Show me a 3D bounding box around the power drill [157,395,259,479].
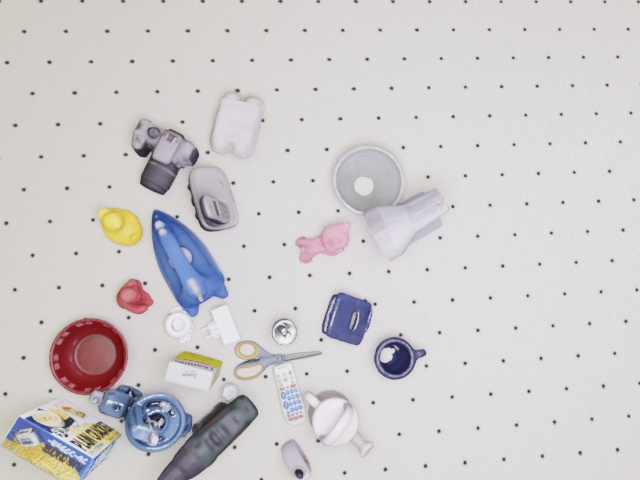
[{"bbox_3d":[-0.223,0.405,1.168,0.230,0.208,0.075,-42,89,-8],"label":"power drill"}]

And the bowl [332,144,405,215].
[{"bbox_3d":[0.109,-0.132,1.329,0.167,0.074,0.167,1,84,-6],"label":"bowl"}]

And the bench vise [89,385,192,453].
[{"bbox_3d":[-0.371,0.369,1.151,0.207,0.219,0.121,5,83,-5],"label":"bench vise"}]

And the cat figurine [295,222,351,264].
[{"bbox_3d":[0.012,0.005,1.282,0.128,0.117,0.067,-18,85,-7],"label":"cat figurine"}]

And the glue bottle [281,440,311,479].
[{"bbox_3d":[-0.046,0.472,1.196,0.037,0.173,0.078,-37,88,-8],"label":"glue bottle"}]

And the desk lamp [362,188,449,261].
[{"bbox_3d":[0.187,-0.042,1.256,0.203,0.213,0.118,-30,87,-8],"label":"desk lamp"}]

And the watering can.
[{"bbox_3d":[0.038,0.383,1.203,0.173,0.194,0.101,20,82,-3],"label":"watering can"}]

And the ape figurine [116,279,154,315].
[{"bbox_3d":[-0.407,0.122,1.240,0.076,0.092,0.078,0,83,-5],"label":"ape figurine"}]

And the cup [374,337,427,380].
[{"bbox_3d":[0.172,0.259,1.281,0.118,0.095,0.092,-11,85,-7],"label":"cup"}]

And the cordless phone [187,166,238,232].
[{"bbox_3d":[-0.237,-0.096,1.234,0.094,0.185,0.147,-19,86,-7],"label":"cordless phone"}]

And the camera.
[{"bbox_3d":[-0.361,-0.181,1.274,0.143,0.100,0.137,25,82,-2],"label":"camera"}]

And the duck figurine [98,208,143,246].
[{"bbox_3d":[-0.442,-0.033,1.257,0.104,0.086,0.077,39,82,0],"label":"duck figurine"}]

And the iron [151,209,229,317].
[{"bbox_3d":[-0.305,0.035,1.235,0.119,0.141,0.258,-32,87,-8],"label":"iron"}]

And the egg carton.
[{"bbox_3d":[-0.191,-0.264,1.316,0.107,0.069,0.150,12,83,-4],"label":"egg carton"}]

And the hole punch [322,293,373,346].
[{"bbox_3d":[0.065,0.175,1.281,0.101,0.091,0.109,17,82,-3],"label":"hole punch"}]
